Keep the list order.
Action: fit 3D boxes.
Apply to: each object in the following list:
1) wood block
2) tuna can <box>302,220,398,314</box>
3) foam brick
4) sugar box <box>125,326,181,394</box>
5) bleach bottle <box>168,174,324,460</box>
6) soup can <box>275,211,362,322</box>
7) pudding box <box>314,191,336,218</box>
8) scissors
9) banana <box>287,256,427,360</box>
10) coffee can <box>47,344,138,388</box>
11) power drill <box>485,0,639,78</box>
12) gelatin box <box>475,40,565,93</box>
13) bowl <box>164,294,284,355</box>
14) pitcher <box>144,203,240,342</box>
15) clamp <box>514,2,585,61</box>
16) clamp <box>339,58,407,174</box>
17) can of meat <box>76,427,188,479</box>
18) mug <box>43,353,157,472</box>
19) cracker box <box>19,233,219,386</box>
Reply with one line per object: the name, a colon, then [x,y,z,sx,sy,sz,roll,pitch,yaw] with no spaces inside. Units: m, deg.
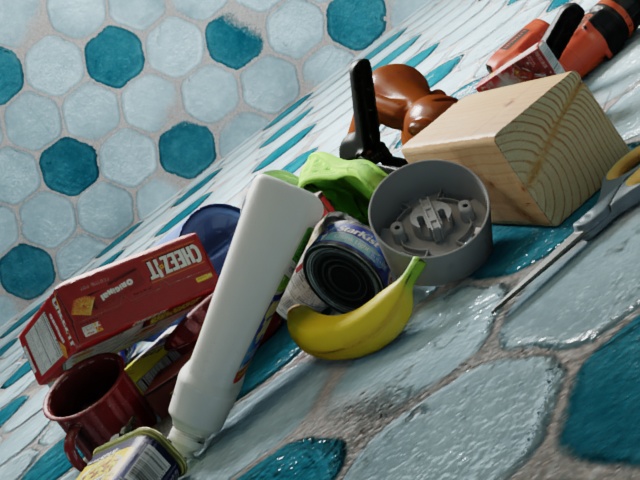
wood block: [0.161,-0.075,0.921,0.090,0.090,0.206,-39,11,-11]
tuna can: [0.028,0.027,0.937,0.086,0.086,0.033,-25,18,48]
foam brick: [-0.121,0.140,1.036,0.078,0.051,0.053,-34,12,19]
sugar box: [-0.199,0.161,1.203,0.176,0.048,0.094,-47,15,-33]
bleach bottle: [-0.073,0.071,0.945,0.102,0.068,0.251,76,-144,-84]
soup can: [-0.001,0.029,1.026,0.102,0.068,0.068,-43,7,34]
pudding box: [-0.008,0.001,1.133,0.039,0.090,0.114,-41,11,-24]
scissors: [0.196,-0.018,0.779,0.202,0.016,0.096,-37,10,4]
banana: [0.022,0.069,0.891,0.198,0.037,0.069,-23,33,53]
coffee can: [-0.303,0.148,1.424,0.103,0.103,0.140,-36,11,8]
power drill: [0.287,-0.232,1.225,0.184,0.057,0.188,-41,12,-14]
gelatin box: [0.203,-0.131,1.007,0.073,0.089,0.030,-31,10,33]
bowl: [-0.086,0.084,1.136,0.162,0.055,0.162,-36,12,8]
pitcher: [-0.161,0.052,1.351,0.243,0.149,0.145,-28,30,52]
clamp: [0.226,-0.174,1.110,0.172,0.039,0.120,178,105,-71]
clamp: [0.069,-0.089,1.225,0.036,0.165,0.210,-27,-20,-23]
can of meat: [-0.172,0.214,0.894,0.102,0.057,0.083,-29,17,40]
mug: [-0.218,0.181,1.060,0.093,0.081,0.117,-16,32,22]
cracker box: [-0.219,0.075,1.138,0.163,0.072,0.214,-24,-6,-29]
